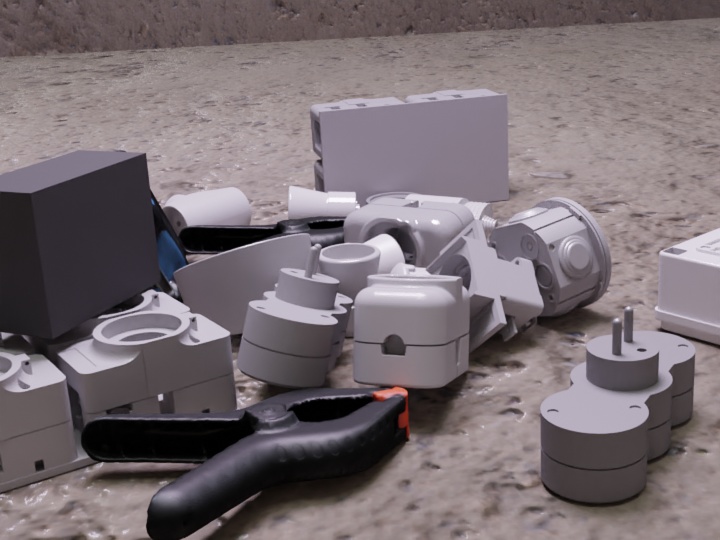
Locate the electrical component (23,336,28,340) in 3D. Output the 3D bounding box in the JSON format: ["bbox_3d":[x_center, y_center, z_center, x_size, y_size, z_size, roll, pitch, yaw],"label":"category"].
[{"bbox_3d":[-0.220,0.029,0.745,0.055,0.055,0.047,-15,18,-33],"label":"electrical component"}]

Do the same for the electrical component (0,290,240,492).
[{"bbox_3d":[-0.177,0.065,0.614,0.186,0.060,0.105,-14,21,-31],"label":"electrical component"}]

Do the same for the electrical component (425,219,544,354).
[{"bbox_3d":[0.083,0.013,0.709,0.064,0.042,0.081,14,51,-31],"label":"electrical component"}]

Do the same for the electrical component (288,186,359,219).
[{"bbox_3d":[-0.033,-0.055,0.997,0.065,0.044,0.044,1,18,-2],"label":"electrical component"}]

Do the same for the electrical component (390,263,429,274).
[{"bbox_3d":[0.050,0.020,0.741,0.062,0.048,0.048,4,16,-11],"label":"electrical component"}]

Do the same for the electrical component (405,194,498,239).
[{"bbox_3d":[0.079,-0.041,0.924,0.081,0.043,0.043,7,20,28],"label":"electrical component"}]

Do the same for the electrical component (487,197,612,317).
[{"bbox_3d":[0.131,-0.007,0.751,0.051,0.080,0.080,-21,24,-30],"label":"electrical component"}]

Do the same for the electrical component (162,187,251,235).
[{"bbox_3d":[-0.155,-0.049,0.994,0.079,0.043,0.077,11,23,39],"label":"electrical component"}]

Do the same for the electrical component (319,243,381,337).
[{"bbox_3d":[-0.006,0.014,0.750,0.045,0.055,0.045,-3,18,1],"label":"electrical component"}]

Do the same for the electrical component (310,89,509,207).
[{"bbox_3d":[0.049,-0.117,1.067,0.186,0.105,0.060,-7,18,-11],"label":"electrical component"}]

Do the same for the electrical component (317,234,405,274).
[{"bbox_3d":[0.000,0.000,0.809,0.055,0.045,0.045,-14,21,-29],"label":"electrical component"}]

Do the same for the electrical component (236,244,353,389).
[{"bbox_3d":[-0.034,0.021,0.655,0.052,0.073,0.138,13,7,4],"label":"electrical component"}]

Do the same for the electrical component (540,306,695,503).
[{"bbox_3d":[0.136,0.057,0.559,0.052,0.073,0.138,7,21,30],"label":"electrical component"}]

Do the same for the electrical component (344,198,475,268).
[{"bbox_3d":[0.037,-0.023,0.858,0.095,0.053,0.059,7,21,30],"label":"electrical component"}]

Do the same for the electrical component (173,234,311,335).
[{"bbox_3d":[-0.078,0.008,0.756,0.099,0.064,0.099,-13,11,2],"label":"electrical component"}]

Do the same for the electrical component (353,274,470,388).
[{"bbox_3d":[0.032,0.033,0.637,0.054,0.059,0.095,2,3,16],"label":"electrical component"}]

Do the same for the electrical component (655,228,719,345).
[{"bbox_3d":[0.270,0.011,0.707,0.109,0.056,0.109,-18,23,-38],"label":"electrical component"}]
